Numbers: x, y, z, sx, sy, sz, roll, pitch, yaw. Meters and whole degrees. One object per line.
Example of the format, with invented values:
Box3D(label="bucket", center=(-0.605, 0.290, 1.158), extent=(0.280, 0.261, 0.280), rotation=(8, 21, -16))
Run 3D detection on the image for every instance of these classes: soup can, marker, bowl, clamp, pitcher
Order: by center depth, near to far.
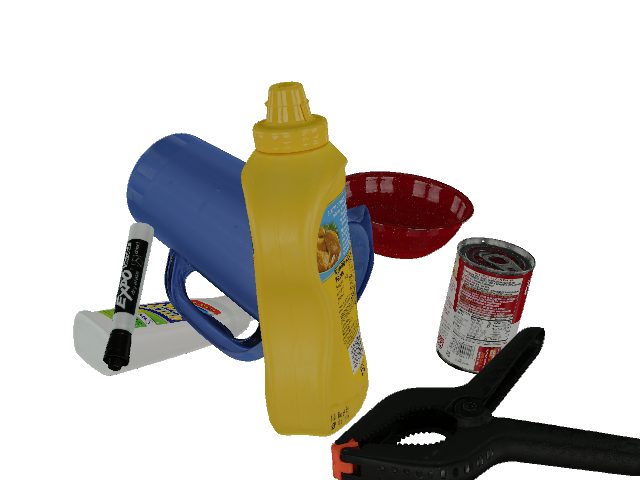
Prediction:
Box3D(label="clamp", center=(0.106, 0.124, 0.754), extent=(0.210, 0.036, 0.164), rotation=(-9, 29, -8))
Box3D(label="marker", center=(-0.143, 0.041, 0.796), extent=(0.020, 0.121, 0.020), rotation=(4, -33, 2))
Box3D(label="soup can", center=(0.142, 0.057, 0.929), extent=(0.068, 0.102, 0.068), rotation=(8, 23, -4))
Box3D(label="pitcher", center=(-0.082, -0.002, 1.034), extent=(0.243, 0.145, 0.148), rotation=(32, 33, 33))
Box3D(label="bowl", center=(0.086, -0.023, 1.191), extent=(0.162, 0.055, 0.162), rotation=(6, 25, -3))

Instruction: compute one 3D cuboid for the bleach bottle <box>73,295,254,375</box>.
Box3D(label="bleach bottle", center=(-0.195, 0.114, 1.428), extent=(0.250, 0.068, 0.103), rotation=(-11, 26, -40))

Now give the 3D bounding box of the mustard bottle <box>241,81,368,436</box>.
Box3D(label="mustard bottle", center=(-0.009, 0.007, 0.602), extent=(0.058, 0.191, 0.096), rotation=(0, 20, 15))
